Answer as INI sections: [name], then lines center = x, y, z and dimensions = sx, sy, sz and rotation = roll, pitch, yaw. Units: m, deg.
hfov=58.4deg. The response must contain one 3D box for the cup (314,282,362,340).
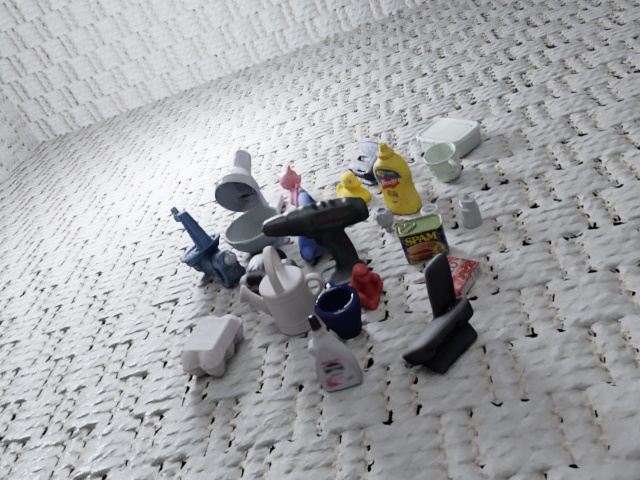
[cup]
center = 0.042, 0.144, 1.143
dimensions = 0.091, 0.095, 0.117
rotation = -25, 32, -2

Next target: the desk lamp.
[desk lamp]
center = -0.200, -0.134, 1.607
dimensions = 0.117, 0.214, 0.203
rotation = -14, 33, 16

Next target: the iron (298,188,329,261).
[iron]
center = -0.023, -0.061, 1.447
dimensions = 0.118, 0.142, 0.258
rotation = -23, 32, 3

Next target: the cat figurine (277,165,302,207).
[cat figurine]
center = -0.075, -0.156, 1.647
dimensions = 0.067, 0.118, 0.127
rotation = -28, 32, -6

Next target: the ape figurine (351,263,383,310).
[ape figurine]
center = 0.092, 0.089, 1.194
dimensions = 0.078, 0.092, 0.076
rotation = -34, 33, -15

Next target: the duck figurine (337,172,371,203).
[duck figurine]
center = 0.082, -0.145, 1.555
dimensions = 0.104, 0.086, 0.078
rotation = 13, 47, 45

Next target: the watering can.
[watering can]
center = -0.083, 0.102, 1.195
dimensions = 0.173, 0.194, 0.100
rotation = -30, 32, -8

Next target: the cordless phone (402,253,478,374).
[cordless phone]
center = 0.191, 0.123, 0.988
dimensions = 0.093, 0.185, 0.148
rotation = 14, 48, 46

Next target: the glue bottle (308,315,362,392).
[glue bottle]
center = 0.014, 0.196, 1.010
dimensions = 0.078, 0.173, 0.037
rotation = -20, 32, 7

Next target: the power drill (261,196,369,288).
[power drill]
center = 0.012, 0.005, 1.262
dimensions = 0.229, 0.209, 0.075
rotation = -24, 32, 0

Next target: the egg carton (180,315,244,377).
[egg carton]
center = -0.230, 0.225, 1.231
dimensions = 0.107, 0.069, 0.150
rotation = -7, 35, 26

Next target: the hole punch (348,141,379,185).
[hole punch]
center = 0.137, -0.219, 1.622
dimensions = 0.101, 0.091, 0.108
rotation = -39, 34, -22

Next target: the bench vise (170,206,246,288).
[bench vise]
center = -0.283, 0.006, 1.448
dimensions = 0.206, 0.220, 0.122
rotation = -2, 38, 32

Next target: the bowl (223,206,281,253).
[bowl]
center = -0.170, -0.016, 1.544
dimensions = 0.167, 0.075, 0.167
rotation = -17, 32, 12

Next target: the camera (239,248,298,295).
[camera]
center = -0.109, 0.071, 1.348
dimensions = 0.143, 0.101, 0.137
rotation = -11, 34, 20
